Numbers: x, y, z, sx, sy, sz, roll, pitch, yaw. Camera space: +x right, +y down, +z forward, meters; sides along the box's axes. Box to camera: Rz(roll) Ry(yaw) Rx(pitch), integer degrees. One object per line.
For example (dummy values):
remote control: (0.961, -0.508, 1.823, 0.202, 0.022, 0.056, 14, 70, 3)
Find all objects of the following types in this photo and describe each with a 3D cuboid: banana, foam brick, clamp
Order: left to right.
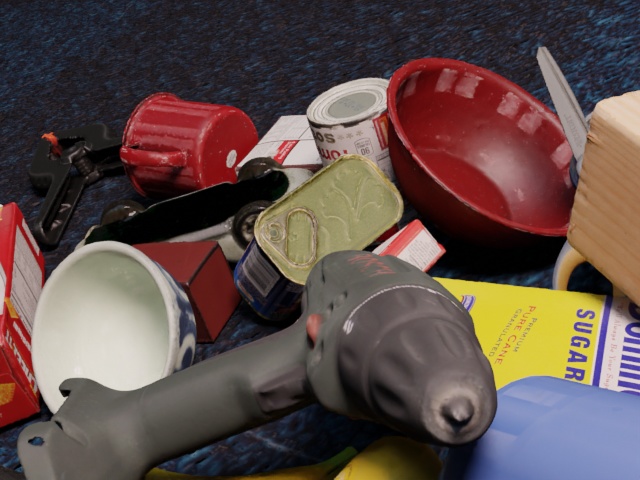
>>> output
clamp: (-0.230, -0.065, 1.007, 0.164, 0.036, 0.210, -41, 32, -22)
foam brick: (-0.104, 0.036, 0.750, 0.078, 0.053, 0.051, -3, 35, 29)
banana: (-0.076, 0.139, 0.587, 0.198, 0.037, 0.069, -2, 16, 27)

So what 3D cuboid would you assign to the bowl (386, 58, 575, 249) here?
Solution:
bowl: (0.104, -0.047, 0.707, 0.162, 0.055, 0.162, 18, 41, -17)

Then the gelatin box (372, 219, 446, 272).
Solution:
gelatin box: (0.028, 0.033, 0.657, 0.073, 0.030, 0.089, -43, 2, -34)

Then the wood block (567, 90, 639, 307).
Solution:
wood block: (0.217, 0.013, 0.489, 0.090, 0.091, 0.206, -17, 42, -22)

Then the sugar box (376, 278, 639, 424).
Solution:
sugar box: (0.118, 0.068, 0.568, 0.177, 0.048, 0.093, 2, 36, 36)

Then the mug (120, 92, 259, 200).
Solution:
mug: (-0.112, -0.073, 0.887, 0.082, 0.093, 0.117, 11, 12, 35)

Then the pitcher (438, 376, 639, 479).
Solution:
pitcher: (0.150, 0.127, 0.366, 0.243, 0.149, 0.145, 12, 62, 48)

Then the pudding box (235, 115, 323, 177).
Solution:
pudding box: (-0.001, -0.069, 0.872, 0.114, 0.039, 0.090, 1, 35, 30)

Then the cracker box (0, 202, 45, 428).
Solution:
cracker box: (-0.290, 0.073, 0.787, 0.164, 0.072, 0.214, -22, 31, -1)

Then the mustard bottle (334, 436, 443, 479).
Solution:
mustard bottle: (-0.023, 0.165, 0.460, 0.191, 0.058, 0.096, -37, -6, -24)

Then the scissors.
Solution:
scissors: (0.152, -0.025, 0.641, 0.096, 0.016, 0.202, -35, 59, 4)

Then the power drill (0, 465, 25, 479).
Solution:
power drill: (-0.182, 0.197, 0.530, 0.185, 0.057, 0.187, 11, 43, 42)

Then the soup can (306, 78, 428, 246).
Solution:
soup can: (0.036, -0.056, 0.763, 0.068, 0.102, 0.068, -15, 31, 9)

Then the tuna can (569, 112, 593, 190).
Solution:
tuna can: (0.204, -0.048, 0.683, 0.086, 0.034, 0.086, 4, 45, -4)

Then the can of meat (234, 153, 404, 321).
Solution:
can of meat: (-0.005, 0.001, 0.705, 0.102, 0.057, 0.084, -37, -7, -27)
